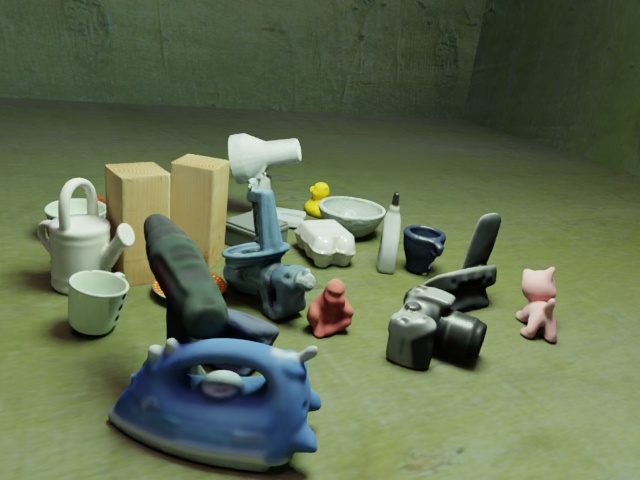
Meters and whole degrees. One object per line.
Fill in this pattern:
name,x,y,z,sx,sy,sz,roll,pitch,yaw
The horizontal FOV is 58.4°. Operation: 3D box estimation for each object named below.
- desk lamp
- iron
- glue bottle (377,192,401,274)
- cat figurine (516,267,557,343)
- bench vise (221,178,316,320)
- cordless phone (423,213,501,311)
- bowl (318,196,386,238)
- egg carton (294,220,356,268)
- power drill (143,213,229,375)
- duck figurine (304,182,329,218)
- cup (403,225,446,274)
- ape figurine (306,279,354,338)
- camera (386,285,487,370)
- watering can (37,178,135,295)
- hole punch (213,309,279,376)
desk lamp,-0.129,-0.153,1.419,0.203,0.213,0.118,8,21,2
iron,-0.124,0.173,0.678,0.258,0.141,0.118,7,21,-1
glue bottle,0.150,-0.019,1.221,0.037,0.173,0.078,6,21,-3
cat figurine,0.407,0.107,1.055,0.067,0.118,0.128,8,21,4
bench vise,-0.080,0.012,1.000,0.206,0.220,0.122,16,23,23
cordless phone,0.279,0.036,1.103,0.148,0.185,0.093,-9,26,-36
bowl,0.075,-0.049,1.412,0.167,0.075,0.167,6,21,-2
egg carton,0.012,0.005,1.259,0.107,0.069,0.150,-3,23,-25
power drill,-0.192,0.094,0.766,0.076,0.208,0.228,-7,25,-33
duck figurine,0.004,-0.109,1.528,0.078,0.086,0.104,-8,26,-34
cup,0.225,0.029,1.229,0.092,0.095,0.117,-2,23,-22
ape figurine,0.019,0.109,0.959,0.077,0.092,0.076,9,21,4
camera,0.193,0.140,0.923,0.136,0.101,0.143,16,23,23
watering can,-0.405,-0.011,0.988,0.173,0.194,0.100,3,21,-9
hole punch,-0.124,0.133,0.851,0.108,0.091,0.101,17,23,24
